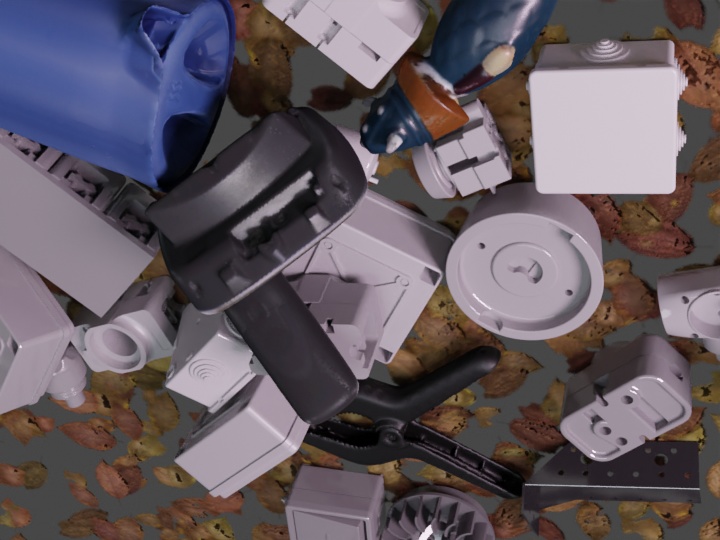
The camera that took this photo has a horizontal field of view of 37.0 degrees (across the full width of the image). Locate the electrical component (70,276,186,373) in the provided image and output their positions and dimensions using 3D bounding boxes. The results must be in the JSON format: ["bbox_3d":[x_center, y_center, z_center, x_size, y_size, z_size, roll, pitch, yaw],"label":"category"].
[{"bbox_3d":[-0.194,0.048,0.904,0.089,0.055,0.050,-14,121,26],"label":"electrical component"}]

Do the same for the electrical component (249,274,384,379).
[{"bbox_3d":[-0.033,0.040,0.773,0.089,0.055,0.050,1,126,17],"label":"electrical component"}]

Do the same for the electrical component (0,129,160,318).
[{"bbox_3d":[-0.230,-0.048,0.837,0.150,0.061,0.089,38,128,-13],"label":"electrical component"}]

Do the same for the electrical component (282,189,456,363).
[{"bbox_3d":[0.000,0.000,0.807,0.109,0.056,0.108,26,129,-3],"label":"electrical component"}]

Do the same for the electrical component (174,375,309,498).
[{"bbox_3d":[-0.087,0.118,0.890,0.056,0.108,0.109,43,126,-13],"label":"electrical component"}]

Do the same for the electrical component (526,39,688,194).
[{"bbox_3d":[0.157,-0.098,0.688,0.100,0.048,0.099,1,126,16],"label":"electrical component"}]

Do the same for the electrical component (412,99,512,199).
[{"bbox_3d":[0.069,-0.078,0.734,0.055,0.048,0.066,-22,118,21],"label":"electrical component"}]

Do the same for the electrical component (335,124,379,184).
[{"bbox_3d":[-0.021,-0.084,0.759,0.078,0.040,0.040,21,129,2],"label":"electrical component"}]

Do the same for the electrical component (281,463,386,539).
[{"bbox_3d":[-0.029,0.223,0.983,0.096,0.061,0.061,5,127,13],"label":"electrical component"}]

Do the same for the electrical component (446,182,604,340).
[{"bbox_3d":[0.119,-0.011,0.759,0.108,0.060,0.108,9,128,11],"label":"electrical component"}]

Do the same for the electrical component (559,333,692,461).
[{"bbox_3d":[0.201,0.094,0.814,0.054,0.059,0.095,41,127,-15],"label":"electrical component"}]

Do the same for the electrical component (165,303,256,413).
[{"bbox_3d":[-0.109,0.051,0.853,0.048,0.099,0.100,29,130,-22],"label":"electrical component"}]

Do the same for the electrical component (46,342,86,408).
[{"bbox_3d":[-0.268,0.097,0.972,0.043,0.043,0.062,-3,126,19],"label":"electrical component"}]

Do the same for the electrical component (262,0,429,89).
[{"bbox_3d":[-0.006,-0.170,0.682,0.089,0.050,0.056,37,128,-12],"label":"electrical component"}]

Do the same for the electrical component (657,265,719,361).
[{"bbox_3d":[0.257,0.033,0.760,0.077,0.044,0.079,-10,123,24],"label":"electrical component"}]

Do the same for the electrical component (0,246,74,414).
[{"bbox_3d":[-0.305,0.049,0.910,0.108,0.056,0.108,50,130,18],"label":"electrical component"}]
